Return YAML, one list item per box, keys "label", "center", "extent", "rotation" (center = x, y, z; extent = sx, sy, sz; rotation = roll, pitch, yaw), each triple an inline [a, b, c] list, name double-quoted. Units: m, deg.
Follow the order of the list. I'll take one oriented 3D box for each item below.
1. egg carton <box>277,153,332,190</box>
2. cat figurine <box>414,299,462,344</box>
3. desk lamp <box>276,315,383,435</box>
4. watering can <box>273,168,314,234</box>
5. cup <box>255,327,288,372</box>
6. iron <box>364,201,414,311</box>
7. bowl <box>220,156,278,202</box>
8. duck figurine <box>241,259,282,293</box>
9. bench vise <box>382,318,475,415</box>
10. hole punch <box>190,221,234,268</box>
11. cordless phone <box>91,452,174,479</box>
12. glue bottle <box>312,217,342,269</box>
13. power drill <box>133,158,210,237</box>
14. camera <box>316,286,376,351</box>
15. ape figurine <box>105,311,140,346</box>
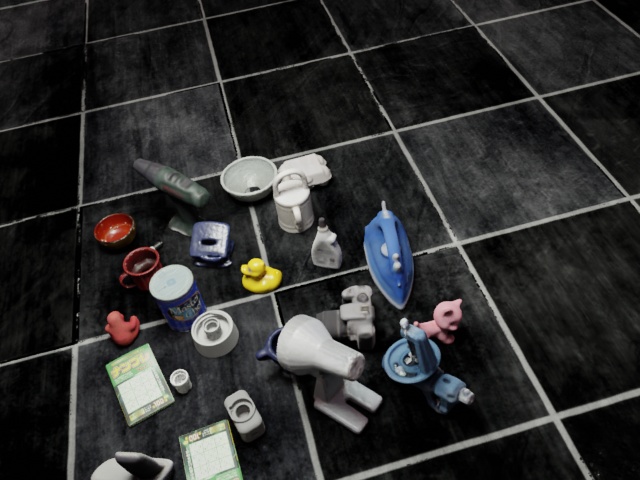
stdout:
- label: "egg carton"
  center: [-0.046, -0.193, 1.687]
  extent: [0.150, 0.069, 0.107]
  rotation: [-17, 49, -8]
- label: "cat figurine"
  center: [0.267, 0.184, 1.292]
  extent: [0.128, 0.118, 0.067]
  rotation: [-15, 49, -7]
- label: "desk lamp"
  center: [0.022, 0.269, 1.183]
  extent: [0.202, 0.214, 0.118]
  rotation: [25, 56, 25]
- label: "watering can"
  center: [-0.079, -0.122, 1.546]
  extent: [0.101, 0.194, 0.172]
  rotation: [-31, 53, -19]
- label: "cup"
  center: [-0.082, 0.259, 1.282]
  extent: [0.118, 0.095, 0.091]
  rotation: [-19, 50, -10]
- label: "iron"
  center: [0.178, 0.031, 1.420]
  extent: [0.118, 0.142, 0.258]
  rotation: [-9, 49, -1]
- label: "bowl"
  center: [-0.201, -0.166, 1.678]
  extent: [0.167, 0.075, 0.167]
  rotation: [-3, 49, 4]
- label: "duck figurine"
  center: [-0.151, 0.082, 1.449]
  extent: [0.104, 0.086, 0.077]
  rotation: [-1, 49, 6]
- label: "bench vise"
  center: [0.224, 0.248, 1.174]
  extent: [0.207, 0.220, 0.121]
  rotation: [14, 52, 18]
- label: "hole punch"
  center: [-0.287, 0.012, 1.522]
  extent: [0.108, 0.091, 0.101]
  rotation: [2, 49, 8]
- label: "cordless phone"
  center: [-0.374, 0.437, 1.101]
  extent: [0.147, 0.185, 0.094]
  rotation: [-2, 49, 5]
- label: "glue bottle"
  center: [0.013, 0.005, 1.440]
  extent: [0.078, 0.173, 0.037]
  rotation: [10, 51, 15]
- label: "power drill"
  center: [-0.393, -0.113, 1.564]
  extent: [0.229, 0.209, 0.076]
  rotation: [19, 54, 22]
- label: "camera"
  center: [0.059, 0.177, 1.333]
  extent: [0.136, 0.101, 0.143]
  rotation: [-5, 49, 3]
- label: "ape figurine"
  center: [-0.480, 0.205, 1.376]
  extent: [0.077, 0.092, 0.076]
  rotation: [-4, 49, 3]
